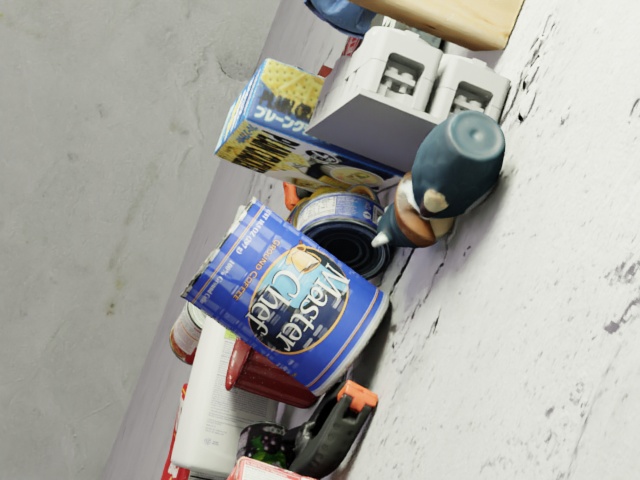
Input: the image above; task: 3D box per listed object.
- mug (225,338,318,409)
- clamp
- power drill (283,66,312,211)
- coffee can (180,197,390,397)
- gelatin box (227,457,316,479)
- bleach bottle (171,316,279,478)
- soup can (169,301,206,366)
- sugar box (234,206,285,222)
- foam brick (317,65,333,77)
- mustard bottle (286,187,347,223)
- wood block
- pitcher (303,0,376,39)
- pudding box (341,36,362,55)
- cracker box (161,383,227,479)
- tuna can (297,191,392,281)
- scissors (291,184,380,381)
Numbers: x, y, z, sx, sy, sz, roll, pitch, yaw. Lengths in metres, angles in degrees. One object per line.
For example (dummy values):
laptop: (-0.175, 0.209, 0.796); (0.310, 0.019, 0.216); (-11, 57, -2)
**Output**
mug: (-0.032, 0.103, 1.012); (0.093, 0.081, 0.117); (-85, 18, -53)
clamp: (-0.006, 0.177, 0.863); (0.172, 0.039, 0.120); (123, 164, -50)
power drill: (-0.011, -0.129, 1.262); (0.188, 0.057, 0.184); (165, 99, -78)
coffee can: (-0.028, 0.046, 0.875); (0.103, 0.140, 0.103); (-53, 4, 5)
gelatin box: (-0.034, 0.207, 0.815); (0.030, 0.089, 0.073); (-83, 17, -49)
bleach bottle: (-0.075, 0.118, 1.097); (0.068, 0.102, 0.251); (-14, 60, 61)
soup can: (-0.135, 0.100, 1.263); (0.102, 0.068, 0.068); (125, 162, -56)
sugar box: (-0.079, 0.010, 1.366); (0.176, 0.048, 0.093); (5, -76, -83)
foam brick: (0.009, -0.178, 1.390); (0.053, 0.051, 0.078); (-79, 14, -45)
mustard bottle: (-0.008, 0.001, 1.130); (0.192, 0.058, 0.096); (164, 111, -78)
wood block: (0.055, -0.227, 0.838); (0.091, 0.206, 0.090); (-131, 61, -78)
pitcher: (0.081, -0.358, 1.207); (0.145, 0.149, 0.242); (99, -173, -58)
pudding box: (0.043, -0.204, 1.298); (0.090, 0.039, 0.113); (-143, 72, -77)
cracker box: (-0.142, 0.281, 1.200); (0.164, 0.072, 0.214); (-175, 98, -77)
tuna can: (0.021, 0.000, 0.927); (0.086, 0.086, 0.033); (121, 163, -44)
scissors: (0.003, 0.036, 0.986); (0.016, 0.096, 0.201); (55, -133, -55)
